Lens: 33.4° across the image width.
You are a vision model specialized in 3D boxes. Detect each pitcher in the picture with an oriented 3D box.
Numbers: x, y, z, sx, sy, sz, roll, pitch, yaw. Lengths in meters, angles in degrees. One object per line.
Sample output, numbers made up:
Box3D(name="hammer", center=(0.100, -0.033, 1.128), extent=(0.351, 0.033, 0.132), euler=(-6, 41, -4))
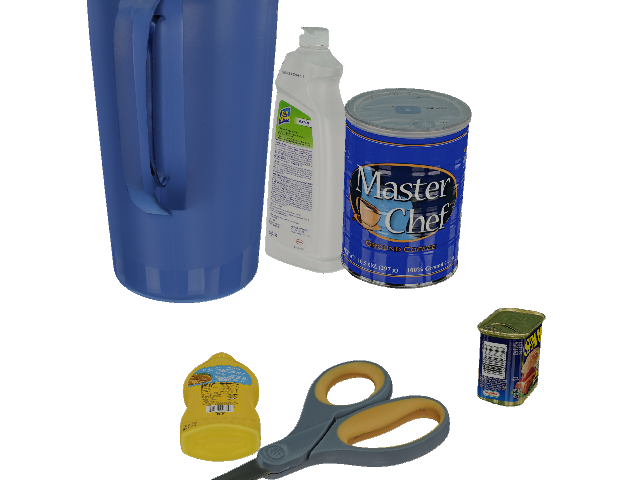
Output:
Box3D(name="pitcher", center=(-0.098, -0.079, 0.743), extent=(0.149, 0.243, 0.145), euler=(-14, 29, -33))

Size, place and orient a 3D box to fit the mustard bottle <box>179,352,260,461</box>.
Box3D(name="mustard bottle", center=(-0.125, 0.198, 1.342), extent=(0.096, 0.058, 0.191), euler=(-3, 26, -3))

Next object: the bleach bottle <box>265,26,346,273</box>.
Box3D(name="bleach bottle", center=(-0.007, -0.098, 1.138), extent=(0.103, 0.251, 0.067), euler=(17, 22, 37))

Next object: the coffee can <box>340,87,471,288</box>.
Box3D(name="coffee can", center=(0.070, -0.045, 0.895), extent=(0.103, 0.140, 0.103), euler=(1, 27, -1))

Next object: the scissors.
Box3D(name="scissors", center=(-0.025, 0.114, 0.620), extent=(0.201, 0.016, 0.096), euler=(-9, 32, -15))

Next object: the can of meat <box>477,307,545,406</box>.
Box3D(name="can of meat", center=(0.211, 0.129, 1.189), extent=(0.058, 0.084, 0.101), euler=(7, 14, 25))
